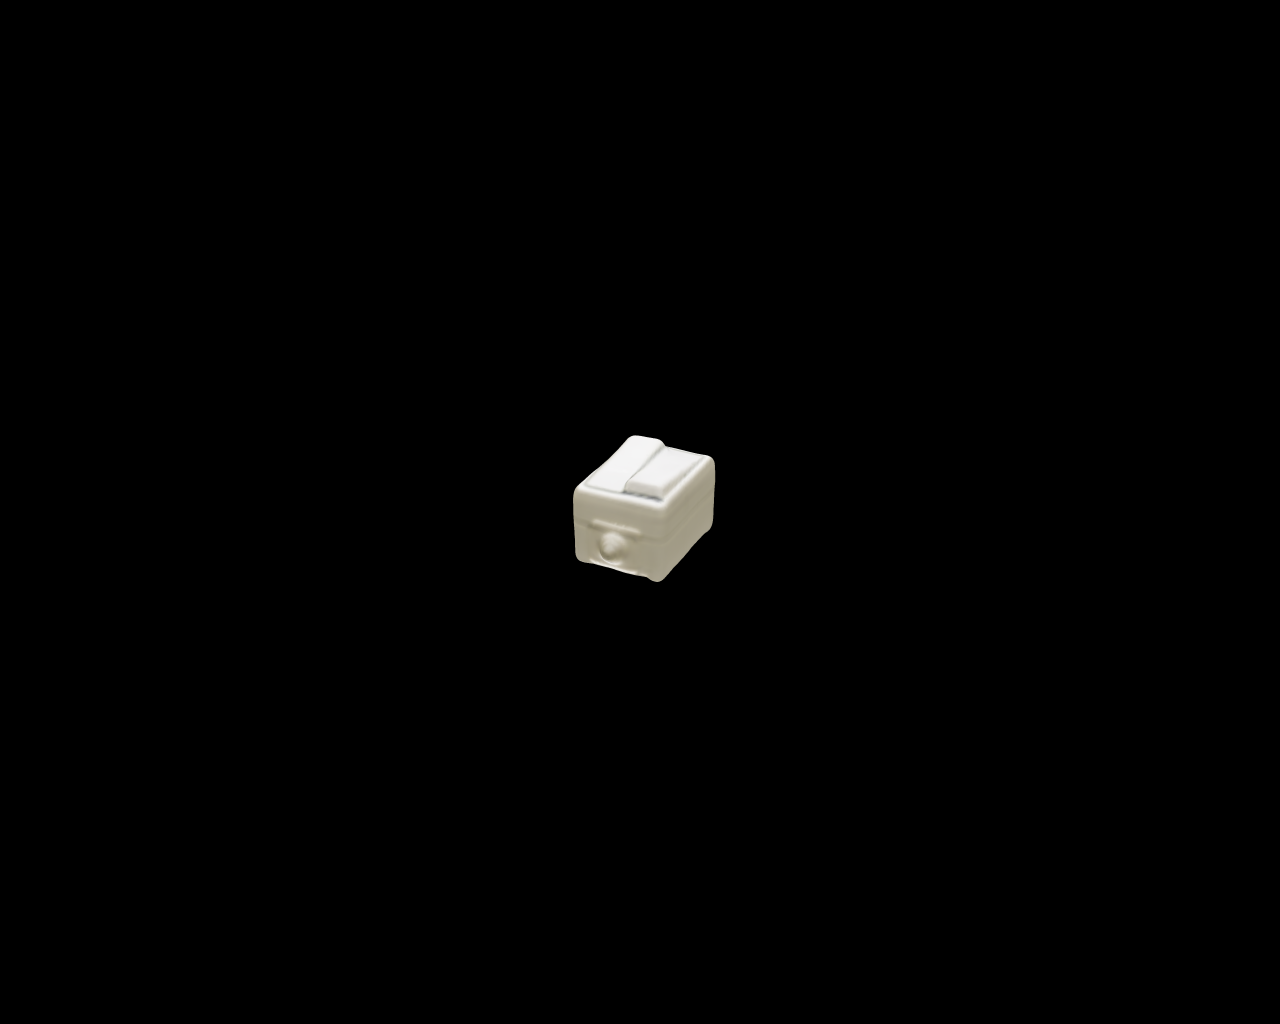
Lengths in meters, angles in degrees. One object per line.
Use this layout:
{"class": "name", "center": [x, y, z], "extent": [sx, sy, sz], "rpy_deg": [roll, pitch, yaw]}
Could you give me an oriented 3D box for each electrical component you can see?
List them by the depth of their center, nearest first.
{"class": "electrical component", "center": [0.001, -0.003, 0.650], "extent": [0.062, 0.061, 0.096], "rpy_deg": [14, 32, 24]}
